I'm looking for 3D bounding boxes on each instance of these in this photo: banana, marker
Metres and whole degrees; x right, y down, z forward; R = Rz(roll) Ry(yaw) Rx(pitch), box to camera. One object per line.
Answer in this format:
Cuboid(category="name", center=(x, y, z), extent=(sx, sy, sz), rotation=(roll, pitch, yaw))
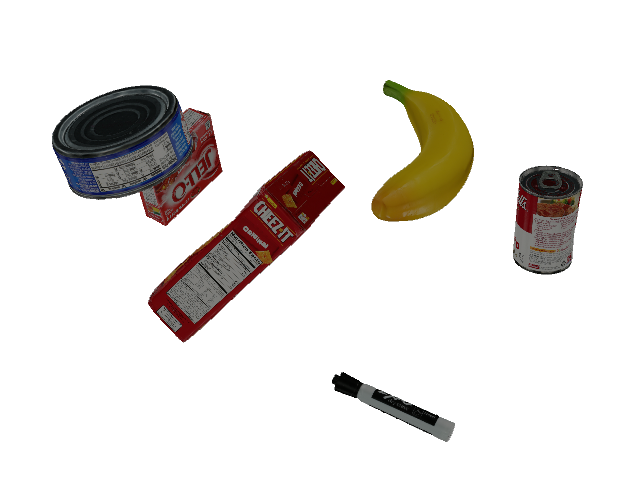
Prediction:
Cuboid(category="banana", center=(0.074, -0.059, 0.751), extent=(0.069, 0.037, 0.197), rotation=(5, 30, 3))
Cuboid(category="marker", center=(0.066, 0.153, 0.987), extent=(0.121, 0.020, 0.020), rotation=(23, 7, 17))

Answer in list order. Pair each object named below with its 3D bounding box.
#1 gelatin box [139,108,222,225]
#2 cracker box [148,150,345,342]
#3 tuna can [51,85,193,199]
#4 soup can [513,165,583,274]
Cuboid(category="gelatin box", center=(-0.133, -0.070, 1.002), extent=(0.030, 0.073, 0.089), rotation=(24, 54, 27))
Cuboid(category="cracker box", center=(-0.086, 0.003, 1.233), extent=(0.214, 0.072, 0.164), rotation=(-42, 4, 26))
Cuboid(category="tuna can", center=(-0.127, -0.064, 0.682), extent=(0.086, 0.034, 0.086), rotation=(-11, 35, 8))
Cuboid(category="soup can", center=(0.250, -0.022, 1.177), extent=(0.068, 0.102, 0.068), rotation=(-1, 33, 1))
